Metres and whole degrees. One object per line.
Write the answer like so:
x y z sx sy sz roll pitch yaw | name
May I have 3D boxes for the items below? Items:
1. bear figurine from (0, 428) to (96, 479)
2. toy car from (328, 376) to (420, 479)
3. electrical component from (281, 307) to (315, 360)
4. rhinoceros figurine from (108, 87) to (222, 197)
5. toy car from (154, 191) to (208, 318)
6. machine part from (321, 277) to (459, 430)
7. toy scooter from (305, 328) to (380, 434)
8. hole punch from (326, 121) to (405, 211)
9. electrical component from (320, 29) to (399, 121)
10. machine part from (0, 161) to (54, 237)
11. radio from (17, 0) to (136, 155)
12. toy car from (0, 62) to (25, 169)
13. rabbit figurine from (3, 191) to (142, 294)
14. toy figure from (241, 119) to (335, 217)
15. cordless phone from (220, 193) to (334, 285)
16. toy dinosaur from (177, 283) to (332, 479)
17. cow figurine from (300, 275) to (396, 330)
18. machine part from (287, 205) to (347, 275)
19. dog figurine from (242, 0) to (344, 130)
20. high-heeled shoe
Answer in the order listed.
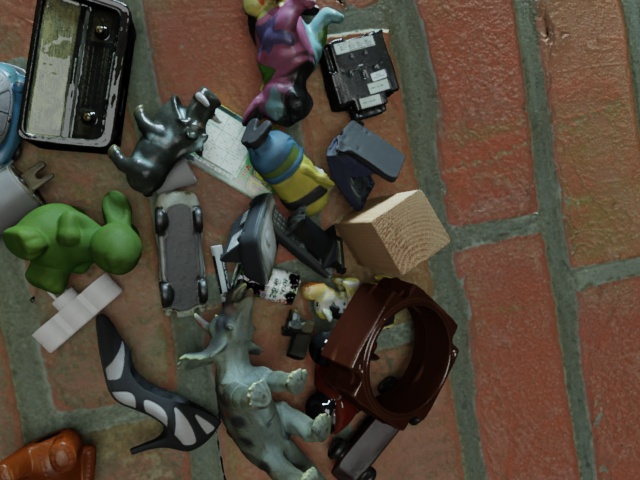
-0.379 0.385 0.783 0.120 0.132 0.195 -15 88 -10 | bear figurine
0.097 0.329 0.924 0.089 0.053 0.202 44 78 -7 | toy car
-0.039 0.152 0.872 0.045 0.102 0.078 21 78 -6 | electrical component
-0.228 -0.155 0.811 0.112 0.073 0.190 31 77 22 | rhinoceros figurine
-0.218 0.024 0.845 0.073 0.056 0.201 -5 99 -19 | toy car
0.116 0.177 0.843 0.200 0.087 0.201 42 71 -31 | machine part
0.044 0.229 0.900 0.135 0.075 0.183 -10 107 -39 | toy scooter
0.063 -0.122 0.874 0.116 0.142 0.092 38 127 -4 | hole punch
0.065 -0.272 0.907 0.115 0.058 0.134 -16 95 -10 | electrical component
-0.493 -0.029 0.775 0.243 0.079 0.079 -39 99 -10 | machine part
-0.357 -0.246 0.804 0.131 0.073 0.229 8 90 -12 | radio
-0.482 -0.185 0.764 0.109 0.103 0.161 7 87 -12 | toy car
-0.327 0.008 0.781 0.170 0.159 0.121 9 126 16 | rabbit figurine
-0.054 -0.110 0.852 0.089 0.082 0.180 -41 129 11 | toy figure
-0.054 0.026 0.849 0.184 0.147 0.089 37 119 -19 | cordless phone
-0.095 0.275 0.844 0.131 0.192 0.404 -34 115 -41 | toy dinosaur
0.049 0.109 0.905 0.167 0.068 0.098 -1 96 -13 | cow figurine
-0.002 -0.003 0.867 0.138 0.039 0.084 38 40 -44 | machine part
-0.071 -0.283 0.852 0.192 0.108 0.219 34 108 28 | dog figurine
-0.251 0.217 0.838 0.145 0.086 0.248 -17 93 -23 | high-heeled shoe
